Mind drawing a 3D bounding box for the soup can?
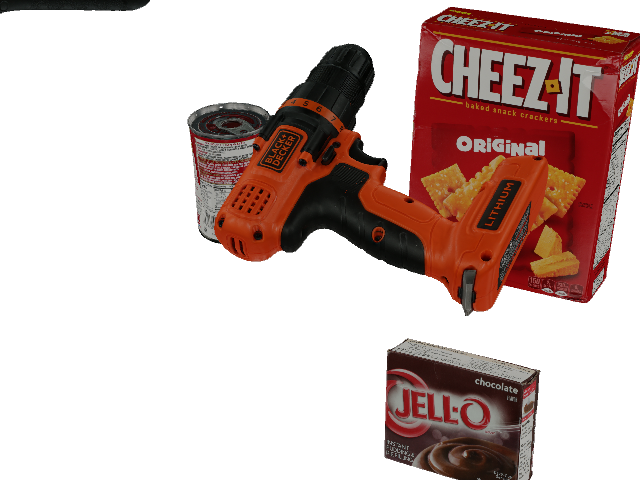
[{"bbox_3d":[-0.074,-0.056,0.896,0.068,0.102,0.068,-1,30,0],"label":"soup can"}]

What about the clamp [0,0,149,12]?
[{"bbox_3d":[-0.187,-0.148,0.597,0.171,0.039,0.120,-7,24,-17],"label":"clamp"}]

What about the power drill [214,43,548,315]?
[{"bbox_3d":[0.047,-0.043,0.696,0.188,0.184,0.057,19,-29,20],"label":"power drill"}]

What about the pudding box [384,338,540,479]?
[{"bbox_3d":[0.104,0.130,0.796,0.114,0.090,0.039,10,20,29],"label":"pudding box"}]

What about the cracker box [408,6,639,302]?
[{"bbox_3d":[0.159,-0.069,0.870,0.164,0.214,0.072,14,29,24],"label":"cracker box"}]
